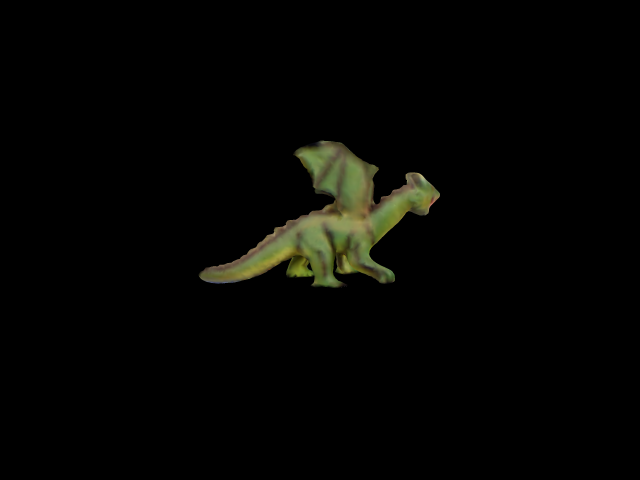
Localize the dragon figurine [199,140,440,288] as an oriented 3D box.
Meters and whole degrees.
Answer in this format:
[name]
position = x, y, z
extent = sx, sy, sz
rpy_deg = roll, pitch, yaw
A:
[dragon figurine]
position = 0.003, -0.043, 0.850
extent = 0.410, 0.240, 0.123
rpy_deg = -2, 12, -7
